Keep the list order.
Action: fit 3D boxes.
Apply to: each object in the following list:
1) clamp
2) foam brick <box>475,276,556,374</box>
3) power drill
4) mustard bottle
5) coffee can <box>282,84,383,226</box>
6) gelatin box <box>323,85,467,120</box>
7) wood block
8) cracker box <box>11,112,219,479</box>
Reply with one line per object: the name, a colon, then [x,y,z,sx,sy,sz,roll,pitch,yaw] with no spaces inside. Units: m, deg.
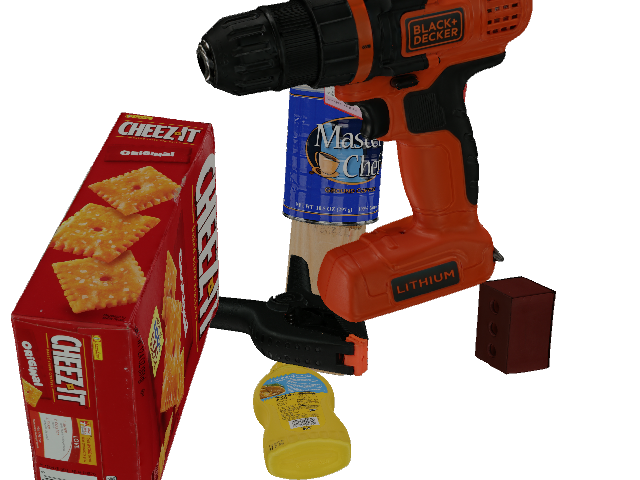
clamp: [-0.024,0.060,0.900,0.164,0.036,0.210,-19,27,-40]
foam brick: [0.181,0.079,0.999,0.051,0.078,0.053,-7,18,-27]
power drill: [0.030,-0.051,0.582,0.184,0.188,0.057,-15,32,-17]
mustard bottle: [-0.029,0.197,1.249,0.096,0.058,0.192,-7,29,-8]
coffee can: [0.015,-0.094,1.110,0.103,0.140,0.103,3,12,-1]
gelatin box: [0.057,-0.116,0.833,0.073,0.030,0.089,-20,33,-34]
wood block: [0.003,0.059,1.393,0.090,0.206,0.090,8,22,5]
cracker box: [-0.114,0.045,0.657,0.072,0.164,0.213,7,36,4]
